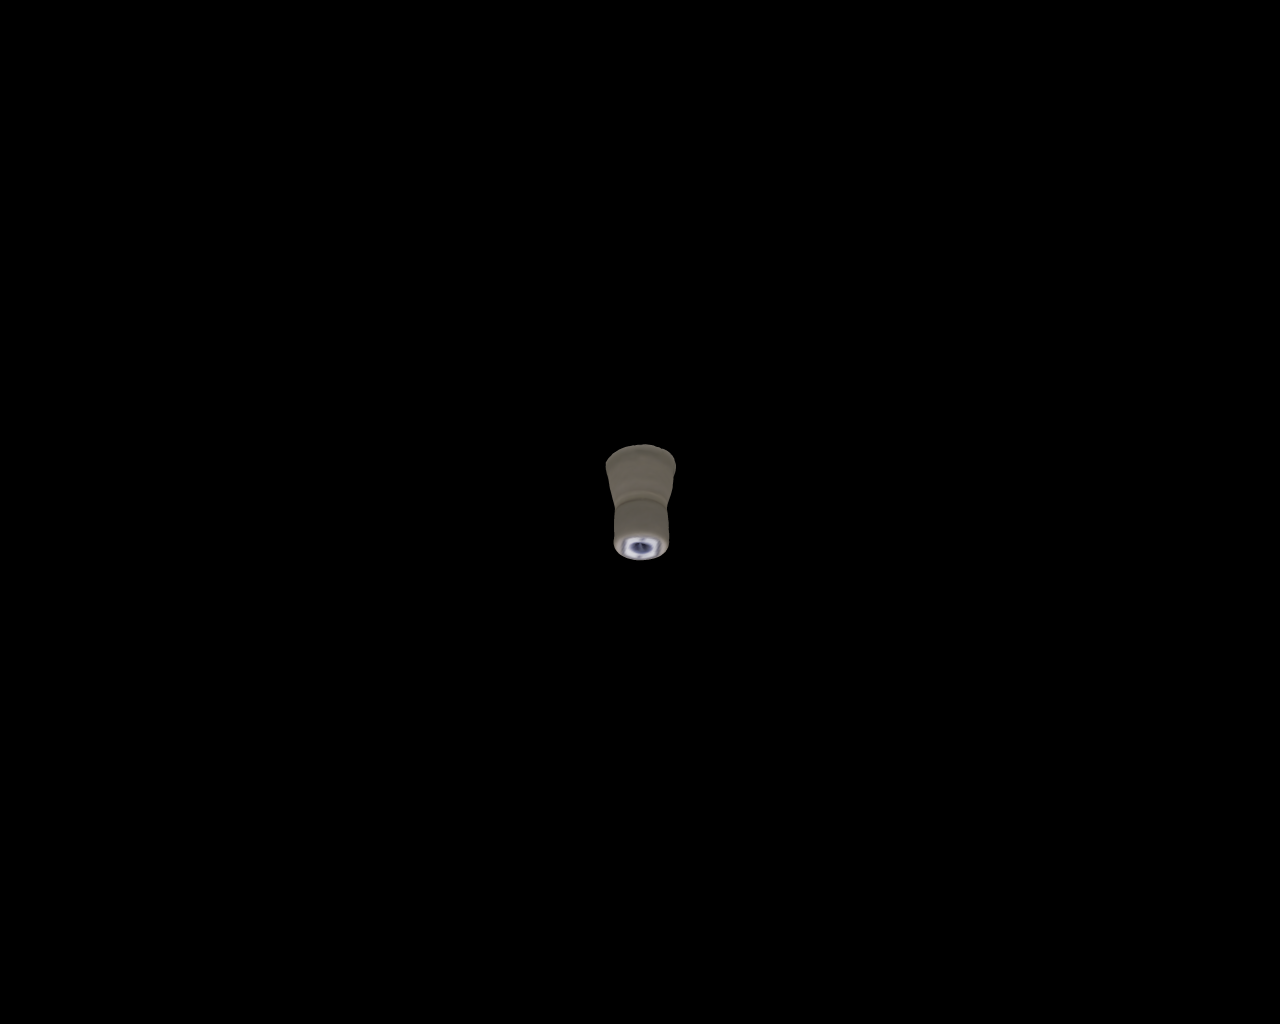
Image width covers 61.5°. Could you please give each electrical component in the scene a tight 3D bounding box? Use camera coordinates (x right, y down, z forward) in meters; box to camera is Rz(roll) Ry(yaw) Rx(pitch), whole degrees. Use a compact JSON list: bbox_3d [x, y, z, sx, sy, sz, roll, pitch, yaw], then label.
[{"bbox_3d":[0.001,-0.003,0.650,0.044,0.065,0.044,0,-34,0],"label":"electrical component"}]
